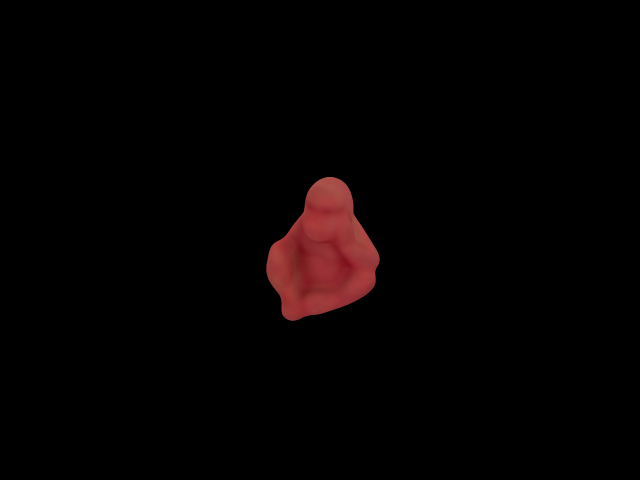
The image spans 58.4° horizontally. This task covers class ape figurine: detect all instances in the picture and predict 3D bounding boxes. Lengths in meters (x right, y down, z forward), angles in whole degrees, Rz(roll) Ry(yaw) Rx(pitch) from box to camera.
[{"bbox_3d":[0.004,0.001,0.400,0.077,0.092,0.076,8,26,18],"label":"ape figurine"}]
